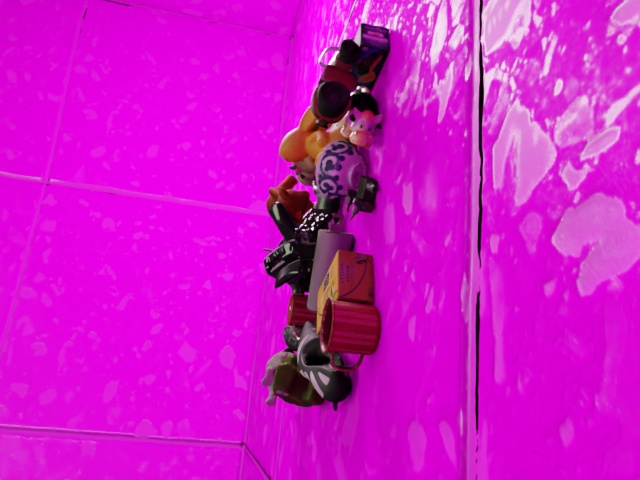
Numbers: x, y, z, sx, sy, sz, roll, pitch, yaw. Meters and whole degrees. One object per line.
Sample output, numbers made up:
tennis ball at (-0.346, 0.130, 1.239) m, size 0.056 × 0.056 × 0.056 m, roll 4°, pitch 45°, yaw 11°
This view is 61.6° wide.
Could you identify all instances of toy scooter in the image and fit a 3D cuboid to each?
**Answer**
toy scooter at (0.024, -0.288, 1.051) m, size 0.135 × 0.075 × 0.184 m, roll 134°, pitch 155°, yaw -65°

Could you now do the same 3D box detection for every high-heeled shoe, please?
high-heeled shoe at (0.000, 0.217, 1.046) m, size 0.249 × 0.086 × 0.145 m, roll -117°, pitch 17°, yaw -47°

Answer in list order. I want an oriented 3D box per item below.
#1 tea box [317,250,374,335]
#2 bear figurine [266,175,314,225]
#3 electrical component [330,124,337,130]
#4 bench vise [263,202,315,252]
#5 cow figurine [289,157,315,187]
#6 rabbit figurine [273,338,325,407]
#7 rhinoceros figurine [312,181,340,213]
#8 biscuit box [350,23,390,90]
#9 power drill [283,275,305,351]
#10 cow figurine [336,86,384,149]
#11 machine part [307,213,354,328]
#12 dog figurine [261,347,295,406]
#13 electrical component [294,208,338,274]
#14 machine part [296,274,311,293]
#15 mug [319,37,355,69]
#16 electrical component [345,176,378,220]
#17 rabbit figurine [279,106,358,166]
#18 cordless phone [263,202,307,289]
tea box at (0.043, 0.103, 0.988) m, size 0.169 × 0.068 × 0.098 m, roll 110°, pitch 164°, yaw -54°
bear figurine at (-0.067, -0.102, 1.376) m, size 0.132 × 0.120 × 0.196 m, roll -39°, pitch 9°, yaw -19°
electrical component at (0.054, -0.269, 1.287) m, size 0.119 × 0.048 × 0.075 m, roll 115°, pitch 161°, yaw -60°
bench vise at (-0.068, 0.006, 1.494) m, size 0.240 × 0.129 × 0.223 m, roll -28°, pitch -60°, yaw -81°
cow figurine at (-0.025, -0.199, 1.456) m, size 0.195 × 0.127 × 0.085 m, roll 136°, pitch 138°, yaw -78°
rabbit figurine at (-0.025, 0.280, 1.200) m, size 0.159 × 0.121 × 0.170 m, roll 102°, pitch -170°, yaw -63°
rhinoceros figurine at (0.021, -0.120, 1.281) m, size 0.112 × 0.073 × 0.190 m, roll -132°, pitch 50°, yaw -79°
biscuit box at (0.087, -0.355, 1.131) m, size 0.202 × 0.063 × 0.059 m, roll 117°, pitch 158°, yaw -63°
power drill at (-0.058, 0.203, 1.487) m, size 0.232 × 0.086 × 0.207 m, roll 127°, pitch 142°, yaw -75°
cow figurine at (0.085, -0.240, 1.048) m, size 0.167 × 0.068 × 0.098 m, roll -102°, pitch 29°, yaw -61°
machine part at (0.022, 0.065, 1.117) m, size 0.079 × 0.079 × 0.243 m, roll -158°, pitch 76°, yaw -80°
dog figurine at (-0.096, 0.329, 1.447) m, size 0.191 × 0.121 × 0.172 m, roll -98°, pitch 20°, yaw -63°
electrical component at (-0.002, -0.004, 1.200) m, size 0.134 × 0.058 × 0.114 m, roll -49°, pitch -40°, yaw -53°
machine part at (-0.023, 0.088, 1.395) m, size 0.139 × 0.039 × 0.084 m, roll -59°, pitch -11°, yaw -59°
mug at (0.059, -0.415, 1.235) m, size 0.107 × 0.109 × 0.081 m, roll -49°, pitch 26°, yaw 49°
electrical component at (0.077, -0.080, 1.008) m, size 0.102 × 0.045 × 0.078 m, roll -105°, pitch 24°, yaw -67°
rabbit figurine at (-0.010, -0.213, 1.184) m, size 0.122 × 0.173 × 0.162 m, roll 13°, pitch -97°, yaw -64°
cordless phone at (-0.094, 0.011, 1.303) m, size 0.146 × 0.089 × 0.184 m, roll -35°, pitch 82°, yaw 43°
